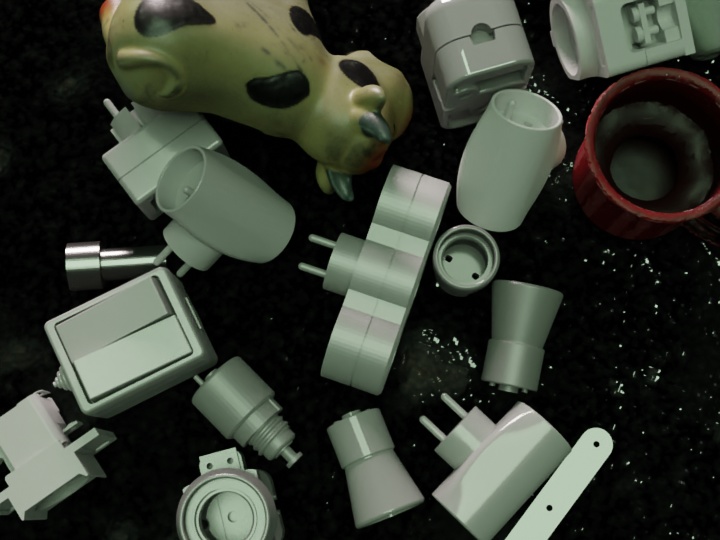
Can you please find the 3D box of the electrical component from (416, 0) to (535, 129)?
[{"bbox_3d":[0.069,-0.132,0.661,0.054,0.095,0.059,-16,80,-2],"label":"electrical component"}]

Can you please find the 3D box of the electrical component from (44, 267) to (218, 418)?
[{"bbox_3d":[-0.144,0.047,0.649,0.096,0.061,0.061,-26,80,-4],"label":"electrical component"}]

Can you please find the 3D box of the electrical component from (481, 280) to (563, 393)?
[{"bbox_3d":[0.097,0.042,0.657,0.044,0.044,0.065,12,85,3],"label":"electrical component"}]

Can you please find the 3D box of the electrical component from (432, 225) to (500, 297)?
[{"bbox_3d":[0.064,-0.004,0.662,0.040,0.046,0.040,0,80,1],"label":"electrical component"}]

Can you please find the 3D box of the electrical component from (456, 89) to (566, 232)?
[{"bbox_3d":[0.101,-0.073,0.665,0.043,0.077,0.079,36,44,23],"label":"electrical component"}]

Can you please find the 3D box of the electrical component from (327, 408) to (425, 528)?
[{"bbox_3d":[0.006,0.116,0.645,0.044,0.044,0.065,-22,75,-3],"label":"electrical component"}]

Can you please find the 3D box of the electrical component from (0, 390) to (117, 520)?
[{"bbox_3d":[-0.193,0.111,0.648,0.081,0.042,0.063,-34,79,-6],"label":"electrical component"}]

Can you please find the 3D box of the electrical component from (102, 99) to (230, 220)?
[{"bbox_3d":[-0.132,-0.084,0.679,0.066,0.047,0.076,-37,81,-6],"label":"electrical component"}]

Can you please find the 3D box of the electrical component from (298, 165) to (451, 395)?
[{"bbox_3d":[0.000,0.000,0.660,0.074,0.052,0.138,19,81,4],"label":"electrical component"}]

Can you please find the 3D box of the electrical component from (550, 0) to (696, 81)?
[{"bbox_3d":[0.142,-0.196,0.649,0.062,0.089,0.150,-17,104,-1],"label":"electrical component"}]

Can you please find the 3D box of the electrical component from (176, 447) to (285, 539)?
[{"bbox_3d":[-0.076,0.145,0.632,0.058,0.057,0.078,-15,80,-2],"label":"electrical component"}]

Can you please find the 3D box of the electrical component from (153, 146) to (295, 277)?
[{"bbox_3d":[-0.093,-0.026,0.656,0.079,0.077,0.043,-45,44,15],"label":"electrical component"}]

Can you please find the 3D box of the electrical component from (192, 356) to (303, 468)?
[{"bbox_3d":[-0.066,0.088,0.651,0.078,0.040,0.040,44,83,7],"label":"electrical component"}]

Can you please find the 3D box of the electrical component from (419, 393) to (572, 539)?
[{"bbox_3d":[0.071,0.108,0.643,0.079,0.044,0.077,43,83,8],"label":"electrical component"}]
